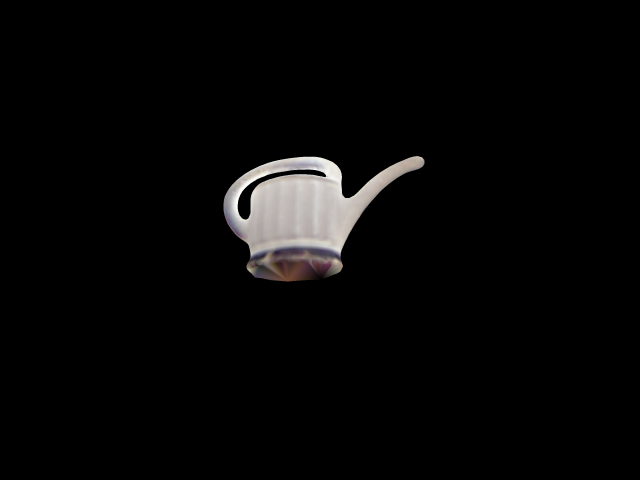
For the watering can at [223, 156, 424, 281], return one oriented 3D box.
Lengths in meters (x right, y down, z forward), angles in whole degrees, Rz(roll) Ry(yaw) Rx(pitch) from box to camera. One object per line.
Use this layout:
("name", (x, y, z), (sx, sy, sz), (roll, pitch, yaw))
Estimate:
("watering can", (0.003, -0.043, 0.850), (0.347, 0.228, 0.102), (-4, -24, 10))
